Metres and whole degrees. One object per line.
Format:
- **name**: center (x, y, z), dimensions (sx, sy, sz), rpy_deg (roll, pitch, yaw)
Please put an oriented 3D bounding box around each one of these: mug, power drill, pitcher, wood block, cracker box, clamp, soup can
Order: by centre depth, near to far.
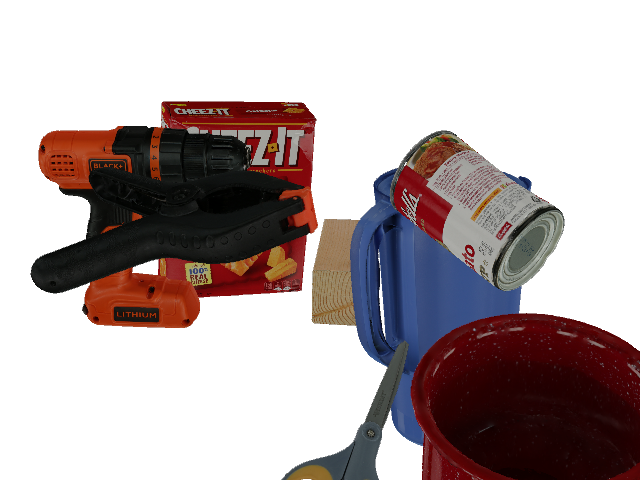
- **mug**: center (0.091, 0.088, 0.398), dimensions (0.117, 0.081, 0.093), rpy_deg (5, 36, 9)
- **clamp**: center (-0.091, -0.007, 0.653), dimensions (0.172, 0.039, 0.120), rpy_deg (-1, 41, 22)
- **soup can**: center (0.106, -0.021, 0.728), dimensions (0.102, 0.069, 0.068), rpy_deg (41, 25, 32)
- **pitcher**: center (0.107, 0.060, 0.939), dimensions (0.149, 0.243, 0.145), rpy_deg (0, 19, 7)
- **power drill**: center (-0.151, -0.013, 0.957), dimensions (0.184, 0.188, 0.057), rpy_deg (2, 27, 6)
- **cracker box**: center (-0.096, -0.044, 1.197), dimensions (0.164, 0.214, 0.072), rpy_deg (-2, 23, -17)
- **wood block**: center (0.041, 0.045, 1.650), dimensions (0.091, 0.090, 0.206), rpy_deg (3, 23, 4)

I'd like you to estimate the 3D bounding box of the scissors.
- **scissors**: center (0.018, 0.152, 0.812), dimensions (0.096, 0.201, 0.016), rpy_deg (13, -39, -8)
